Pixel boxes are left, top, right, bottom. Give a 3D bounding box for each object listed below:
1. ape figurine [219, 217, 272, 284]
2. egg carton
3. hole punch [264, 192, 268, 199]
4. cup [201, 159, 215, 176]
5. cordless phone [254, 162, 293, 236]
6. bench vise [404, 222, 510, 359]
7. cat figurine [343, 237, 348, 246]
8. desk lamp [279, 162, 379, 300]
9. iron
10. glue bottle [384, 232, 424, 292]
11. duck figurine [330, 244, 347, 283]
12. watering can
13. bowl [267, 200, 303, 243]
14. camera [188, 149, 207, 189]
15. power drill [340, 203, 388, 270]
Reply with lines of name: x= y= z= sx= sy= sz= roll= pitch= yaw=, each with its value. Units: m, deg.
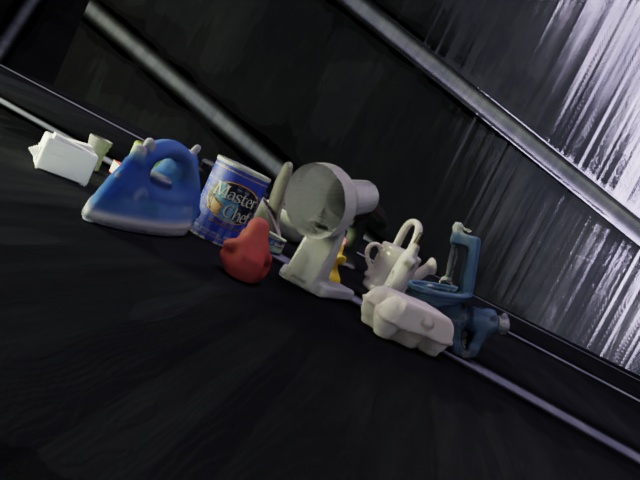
ape figurine: x=-0.099 y=0.011 z=0.820 sx=0.078 sy=0.092 sz=0.076 roll=25 pitch=5 yaw=-11
egg carton: x=0.141 y=0.131 z=0.927 sx=0.151 sy=0.069 sz=0.107 roll=24 pitch=6 yaw=-26
hole punch: x=-0.210 y=-0.116 z=1.549 sx=0.109 sy=0.091 sz=0.100 roll=23 pitch=6 yaw=-28
cup: x=-0.289 y=-0.161 z=1.590 sx=0.117 sy=0.095 sz=0.092 roll=27 pitch=5 yaw=14
cordless phone: x=-0.097 y=-0.088 z=1.298 sx=0.094 sy=0.185 sz=0.147 roll=25 pitch=5 yaw=-10
bench vise: x=0.258 y=0.091 z=1.061 sx=0.208 sy=0.220 sz=0.121 roll=24 pitch=5 yaw=-17
cat figurine: x=0.012 y=0.005 z=1.283 sx=0.067 sy=0.118 sz=0.127 roll=24 pitch=5 yaw=-20
desk lamp: x=0.015 y=-0.016 z=0.973 sx=0.117 sy=0.213 sz=0.204 roll=29 pitch=6 yaw=29
iron: x=-0.246 y=-0.090 z=0.843 sx=0.118 sy=0.141 sz=0.258 roll=27 pitch=5 yaw=6
glue bottle: x=0.176 y=0.062 z=1.209 sx=0.037 sy=0.173 sz=0.078 roll=26 pitch=5 yaw=-2
duck figurine: x=0.012 y=0.037 z=1.141 sx=0.078 sy=0.086 sz=0.104 roll=21 pitch=7 yaw=-41
watering can: x=0.191 y=0.043 z=1.348 sx=0.173 sy=0.194 sz=0.100 roll=22 pitch=6 yaw=-38
bowl: x=-0.080 y=-0.039 z=1.513 sx=0.167 sy=0.075 sz=0.167 roll=26 pitch=5 yaw=-2
camera: x=-0.363 y=-0.190 z=1.484 sx=0.136 sy=0.101 sz=0.144 roll=30 pitch=6 yaw=34
power drill: x=0.089 y=-0.033 z=1.532 sx=0.075 sy=0.208 sz=0.230 roll=30 pitch=6 yaw=36
